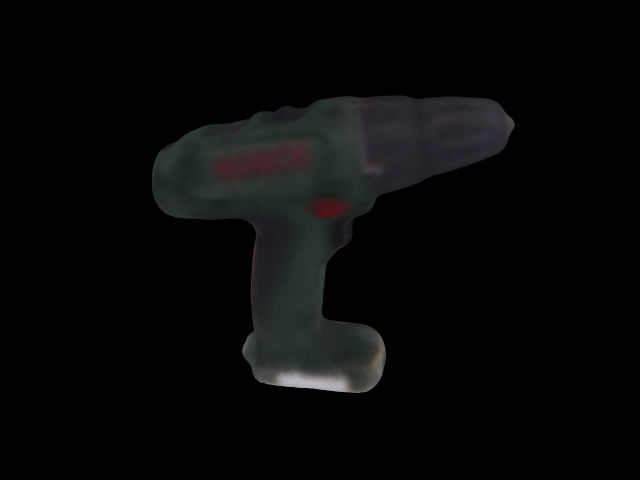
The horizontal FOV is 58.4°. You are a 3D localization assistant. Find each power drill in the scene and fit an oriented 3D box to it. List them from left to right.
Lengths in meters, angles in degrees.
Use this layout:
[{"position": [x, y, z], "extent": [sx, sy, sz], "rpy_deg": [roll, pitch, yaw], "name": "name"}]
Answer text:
[{"position": [0.004, 0.001, 0.400], "extent": [0.229, 0.208, 0.075], "rpy_deg": [4, 28, 7], "name": "power drill"}]
